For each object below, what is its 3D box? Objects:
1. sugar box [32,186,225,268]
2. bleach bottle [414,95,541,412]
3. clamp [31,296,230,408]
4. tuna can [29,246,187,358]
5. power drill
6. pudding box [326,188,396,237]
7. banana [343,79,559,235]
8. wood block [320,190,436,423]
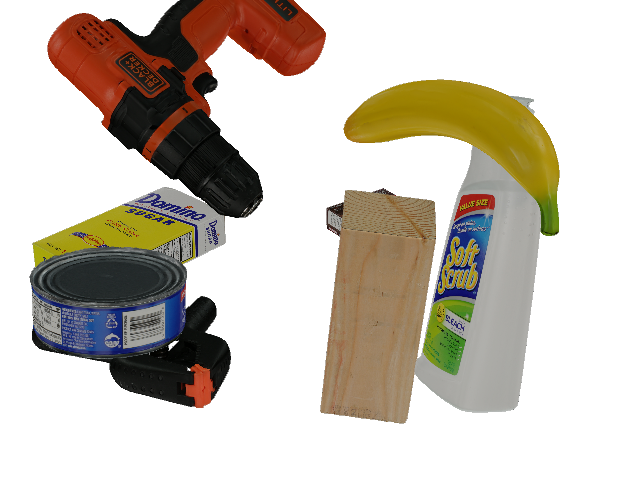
[{"bbox_3d":[-0.189,0.002,1.075,0.093,0.048,0.175,24,38,33],"label":"sugar box"},{"bbox_3d":[0.136,0.007,0.871,0.068,0.251,0.103,1,14,-21],"label":"bleach bottle"},{"bbox_3d":[-0.124,0.086,0.868,0.164,0.036,0.210,-11,16,-32],"label":"clamp"},{"bbox_3d":[-0.117,0.034,0.596,0.086,0.034,0.086,2,20,-1],"label":"tuna can"},{"bbox_3d":[-0.076,-0.120,0.779,0.187,0.184,0.057,-45,-2,-42],"label":"power drill"},{"bbox_3d":[0.078,-0.029,1.522,0.113,0.039,0.090,-22,37,-32],"label":"pudding box"},{"bbox_3d":[0.086,-0.070,0.692,0.037,0.070,0.198,20,9,-43],"label":"banana"},{"bbox_3d":[0.055,0.066,1.050,0.090,0.206,0.090,7,26,2],"label":"wood block"}]
